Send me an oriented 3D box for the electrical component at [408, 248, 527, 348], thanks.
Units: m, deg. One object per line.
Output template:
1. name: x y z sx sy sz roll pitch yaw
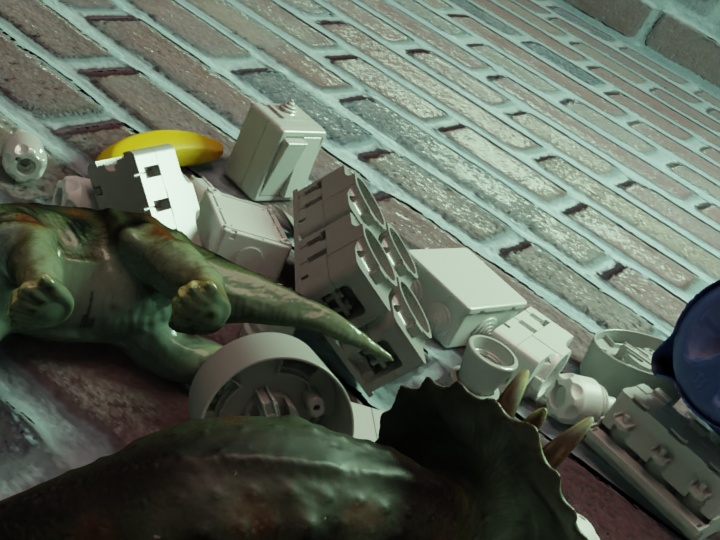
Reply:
1. electrical component: 0.088 0.025 0.982 0.100 0.048 0.100 -3 39 -46

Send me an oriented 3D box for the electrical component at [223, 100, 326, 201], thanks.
1. electrical component: -0.078 -0.117 1.037 0.062 0.096 0.061 -6 41 -48

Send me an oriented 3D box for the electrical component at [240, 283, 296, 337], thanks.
1. electrical component: -0.065 0.038 0.817 0.040 0.046 0.040 21 26 -11

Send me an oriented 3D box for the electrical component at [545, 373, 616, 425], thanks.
1. electrical component: 0.193 0.113 0.923 0.062 0.043 0.043 14 28 -28

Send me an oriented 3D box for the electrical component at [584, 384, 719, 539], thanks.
1. electrical component: 0.254 0.154 0.880 0.079 0.063 0.121 -4 39 -47

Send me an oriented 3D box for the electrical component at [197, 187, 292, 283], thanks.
1. electrical component: -0.104 -0.022 0.884 0.062 0.061 0.096 16 21 -25

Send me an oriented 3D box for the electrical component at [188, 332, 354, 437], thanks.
1. electrical component: -0.057 0.091 0.672 0.099 0.099 0.064 11 24 -29

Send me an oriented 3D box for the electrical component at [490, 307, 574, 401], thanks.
1. electrical component: 0.146 0.076 0.939 0.056 0.050 0.089 36 27 19

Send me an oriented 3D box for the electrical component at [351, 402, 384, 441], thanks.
1. electrical component: 0.018 0.133 0.717 0.077 0.047 0.065 18 27 -17

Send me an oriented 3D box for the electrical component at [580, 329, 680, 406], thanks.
1. electrical component: 0.258 0.092 0.998 0.099 0.064 0.099 21 26 -11

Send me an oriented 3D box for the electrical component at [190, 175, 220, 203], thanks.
1. electrical component: -0.138 -0.058 0.938 0.040 0.040 0.046 7 26 -35

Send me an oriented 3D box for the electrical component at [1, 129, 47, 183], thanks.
1. electrical component: -0.279 -0.099 0.887 0.035 0.035 0.061 11 27 -29

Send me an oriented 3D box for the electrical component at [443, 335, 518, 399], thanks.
1. electrical component: 0.095 0.087 0.866 0.045 0.055 0.045 21 26 -11

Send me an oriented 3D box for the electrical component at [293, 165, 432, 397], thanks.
1. electrical component: 0.000 0.000 0.869 0.105 0.060 0.186 56 12 -26

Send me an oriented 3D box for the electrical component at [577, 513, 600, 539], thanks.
1. electrical component: 0.138 0.186 0.731 0.043 0.043 0.081 41 11 27

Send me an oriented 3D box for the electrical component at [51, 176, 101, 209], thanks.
1. electrical component: -0.209 -0.049 0.850 0.062 0.043 0.043 10 30 -33

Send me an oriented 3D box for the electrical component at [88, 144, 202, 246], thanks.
1. electrical component: -0.163 -0.047 0.831 0.050 0.089 0.056 -12 6 31
